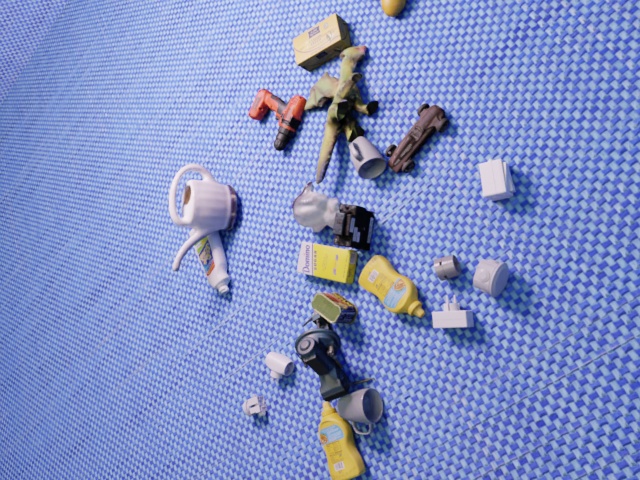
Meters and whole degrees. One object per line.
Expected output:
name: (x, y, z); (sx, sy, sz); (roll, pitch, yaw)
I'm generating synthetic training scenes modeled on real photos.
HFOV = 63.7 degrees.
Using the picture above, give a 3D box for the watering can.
watering can: (-0.377, -0.071, 1.656); (0.103, 0.224, 0.350); (-12, 76, 54)

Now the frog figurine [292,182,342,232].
frog figurine: (0.004, -0.073, 1.445); (0.161, 0.124, 0.134); (39, 139, 25)

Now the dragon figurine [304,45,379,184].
dragon figurine: (0.035, -0.384, 1.507); (0.407, 0.121, 0.246); (-59, 38, 10)
